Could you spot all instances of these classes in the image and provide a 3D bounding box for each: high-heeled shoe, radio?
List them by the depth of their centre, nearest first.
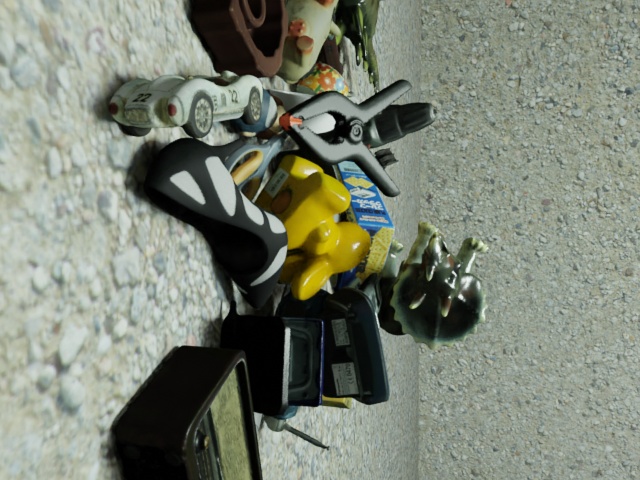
[{"bbox_3d":[-0.118,0.234,0.536,0.131,0.073,0.229,-53,140,-63],"label":"radio"},{"bbox_3d":[-0.106,0.005,0.569,0.145,0.086,0.248,-49,139,-50],"label":"high-heeled shoe"}]

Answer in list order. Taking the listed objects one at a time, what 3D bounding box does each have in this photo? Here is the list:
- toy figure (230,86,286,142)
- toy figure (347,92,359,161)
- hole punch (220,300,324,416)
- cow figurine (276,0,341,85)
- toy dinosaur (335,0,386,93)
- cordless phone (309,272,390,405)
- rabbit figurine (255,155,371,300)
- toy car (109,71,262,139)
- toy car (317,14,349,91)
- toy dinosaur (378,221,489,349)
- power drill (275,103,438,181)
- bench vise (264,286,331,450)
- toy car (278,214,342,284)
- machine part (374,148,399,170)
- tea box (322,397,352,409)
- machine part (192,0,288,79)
[{"bbox_3d":[-0.076,-0.158,0.685,0.064,0.058,0.154,-51,169,10],"label":"toy figure"},{"bbox_3d":[0.027,-0.188,0.980,0.082,0.089,0.179,-122,-151,-53],"label":"toy figure"},{"bbox_3d":[-0.057,0.144,0.640,0.092,0.116,0.142,8,81,-52],"label":"hole punch"},{"bbox_3d":[-0.018,-0.313,0.791,0.127,0.085,0.195,106,3,-65],"label":"cow figurine"},{"bbox_3d":[0.069,-0.465,1.070,0.470,0.105,0.198,54,47,-50],"label":"toy dinosaur"},{"bbox_3d":[0.061,0.126,0.740,0.184,0.089,0.146,-34,115,-69],"label":"cordless phone"},{"bbox_3d":[-0.001,-0.002,0.700,0.173,0.122,0.162,30,88,-43],"label":"rabbit figurine"},{"bbox_3d":[-0.117,-0.132,0.513,0.202,0.074,0.056,-46,138,-66],"label":"toy car"},{"bbox_3d":[0.013,-0.344,0.963,0.201,0.053,0.089,75,3,-47],"label":"toy car"},{"bbox_3d":[0.141,0.088,0.867,0.192,0.131,0.404,-64,-173,-25],"label":"toy dinosaur"},{"bbox_3d":[0.042,-0.149,0.823,0.207,0.232,0.085,-51,127,-40],"label":"power drill"},{"bbox_3d":[-0.016,0.164,0.804,0.240,0.129,0.223,-11,104,-69],"label":"bench vise"},{"bbox_3d":[-0.015,-0.008,0.814,0.162,0.103,0.109,-64,151,-50],"label":"toy car"},{"bbox_3d":[0.094,-0.111,0.982,0.138,0.039,0.084,125,-39,-51],"label":"machine part"},{"bbox_3d":[0.012,0.197,0.930,0.068,0.098,0.169,64,30,-59],"label":"tea box"},{"bbox_3d":[-0.091,-0.278,0.621,0.179,0.056,0.179,0,90,-73],"label":"machine part"}]
